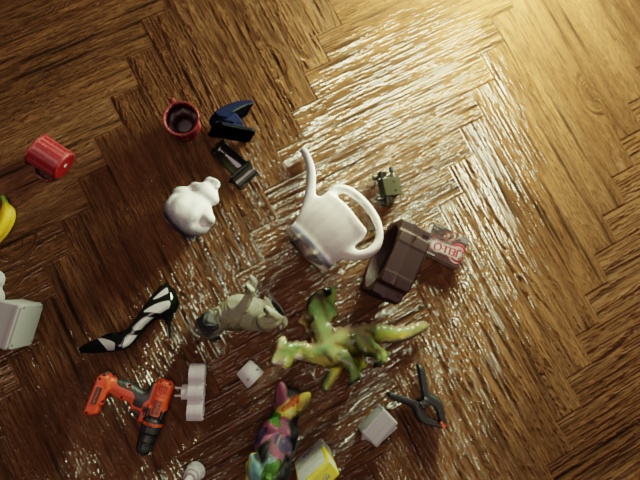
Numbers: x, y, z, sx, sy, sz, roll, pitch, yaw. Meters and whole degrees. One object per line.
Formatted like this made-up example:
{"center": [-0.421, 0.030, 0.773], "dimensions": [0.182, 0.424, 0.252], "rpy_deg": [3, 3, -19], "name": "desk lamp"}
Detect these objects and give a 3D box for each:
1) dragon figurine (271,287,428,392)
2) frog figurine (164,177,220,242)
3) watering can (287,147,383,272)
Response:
{"center": [0.061, 0.230, 1.325], "dimensions": [0.414, 0.120, 0.244], "rpy_deg": [-29, 80, -22], "name": "dragon figurine"}
{"center": [-0.314, -0.090, 1.315], "dimensions": [0.159, 0.121, 0.139], "rpy_deg": [-46, 70, 3], "name": "frog figurine"}
{"center": [0.004, -0.068, 1.355], "dimensions": [0.225, 0.103, 0.350], "rpy_deg": [-42, 77, -8], "name": "watering can"}
